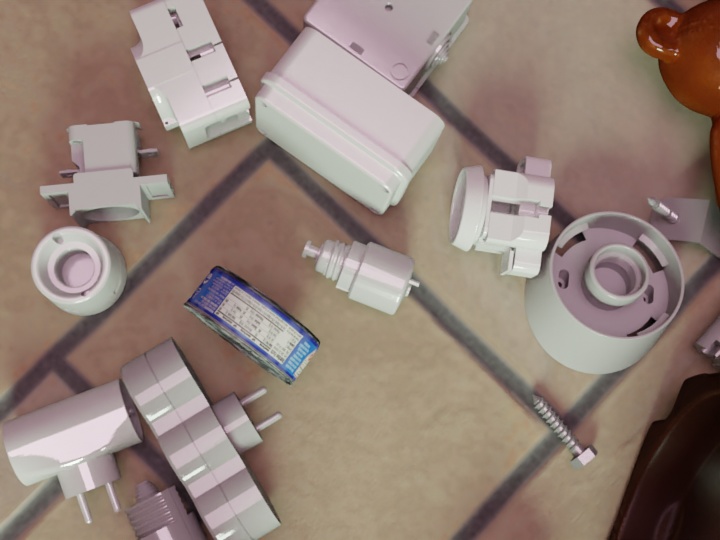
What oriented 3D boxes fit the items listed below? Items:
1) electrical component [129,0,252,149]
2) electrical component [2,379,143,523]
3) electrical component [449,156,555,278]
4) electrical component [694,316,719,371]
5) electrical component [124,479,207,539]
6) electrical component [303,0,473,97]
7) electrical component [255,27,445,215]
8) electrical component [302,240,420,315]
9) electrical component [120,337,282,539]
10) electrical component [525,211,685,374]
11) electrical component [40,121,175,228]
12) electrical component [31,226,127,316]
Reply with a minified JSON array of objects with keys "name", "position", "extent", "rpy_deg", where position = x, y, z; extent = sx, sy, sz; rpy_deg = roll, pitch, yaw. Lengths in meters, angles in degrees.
[{"name":"electrical component","position":[-0.116,-0.133,0.717],"extent":[0.056,0.050,0.089],"rpy_deg":[-24,84,-6]},{"name":"electrical component","position":[-0.175,0.119,0.681],"extent":[0.077,0.043,0.079],"rpy_deg":[-21,84,-6]},{"name":"electrical component","position":[0.092,-0.038,0.712],"extent":[0.057,0.058,0.078],"rpy_deg":[9,81,-5]},{"name":"electrical component","position":[0.253,0.044,0.719],"extent":[0.040,0.040,0.046],"rpy_deg":[44,88,3]},{"name":"electrical component","position":[-0.120,0.171,0.678],"extent":[0.043,0.043,0.081],"rpy_deg":[-26,84,-6]},{"name":"electrical component","position":[0.018,-0.170,0.730],"extent":[0.100,0.048,0.099],"rpy_deg":[36,82,2]},{"name":"electrical component","position":[-0.010,-0.094,0.704],"extent":[0.113,0.078,0.057],"rpy_deg":[35,79,2]},{"name":"electrical component","position":[0.000,0.000,0.710],"extent":[0.078,0.040,0.040],"rpy_deg":[21,81,0]},{"name":"electrical component","position":[-0.086,0.102,0.684],"extent":[0.074,0.052,0.138],"rpy_deg":[-31,85,-7]},{"name":"electrical component","position":[0.164,0.013,0.718],"extent":[0.099,0.064,0.099],"rpy_deg":[2,68,-5]},{"name":"electrical component","position":[-0.166,-0.064,0.709],"extent":[0.081,0.042,0.063],"rpy_deg":[-6,79,-5]},{"name":"electrical component","position":[-0.183,0.000,0.696],"extent":[0.055,0.047,0.055],"rpy_deg":[0,82,-3]}]
